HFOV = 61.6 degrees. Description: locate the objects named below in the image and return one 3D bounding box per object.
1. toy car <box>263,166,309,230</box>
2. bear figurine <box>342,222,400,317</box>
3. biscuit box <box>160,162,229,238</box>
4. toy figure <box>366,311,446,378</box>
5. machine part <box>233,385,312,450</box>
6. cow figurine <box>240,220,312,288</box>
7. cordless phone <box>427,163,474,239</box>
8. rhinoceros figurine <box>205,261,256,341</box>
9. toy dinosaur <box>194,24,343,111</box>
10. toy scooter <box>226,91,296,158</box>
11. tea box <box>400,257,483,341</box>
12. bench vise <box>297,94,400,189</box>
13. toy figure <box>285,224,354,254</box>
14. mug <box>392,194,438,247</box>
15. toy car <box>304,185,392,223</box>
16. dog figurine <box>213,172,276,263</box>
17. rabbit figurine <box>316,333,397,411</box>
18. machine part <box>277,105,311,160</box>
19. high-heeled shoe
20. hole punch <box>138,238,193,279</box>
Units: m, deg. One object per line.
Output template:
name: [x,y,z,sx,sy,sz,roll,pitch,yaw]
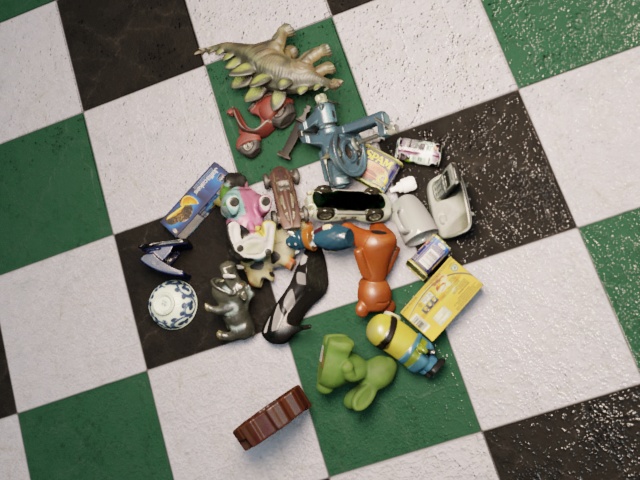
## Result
toy car: [-0.081,-0.102,1.249,0.089,0.053,0.202,-7,45,-8]
bear figurine: [0.116,0.067,1.220,0.120,0.132,0.195,-7,112,-26]
biscuit box: [-0.296,-0.095,1.320,0.063,0.059,0.202,42,89,12]
toy figure: [0.185,0.229,1.177,0.180,0.089,0.082,41,111,6]
machine part: [-0.103,0.384,1.162,0.179,0.179,0.056,-34,80,2]
cow figurine: [-0.111,0.023,1.262,0.127,0.085,0.195,27,87,8]
cordless phone: [0.293,-0.086,1.167,0.089,0.184,0.146,-9,80,3]
rhinoceros figurine: [-0.200,0.142,1.229,0.112,0.073,0.190,-7,104,20]
toy dinosaur: [-0.125,-0.423,1.292,0.198,0.104,0.472,-44,51,-16]
toy scooter: [-0.156,-0.304,1.328,0.184,0.075,0.135,-43,76,5]
tea box: [0.268,0.131,1.195,0.098,0.068,0.169,44,89,12]
bench vise: [0.068,-0.236,1.198,0.241,0.129,0.223,-12,79,41]
toy figure: [-0.003,-0.002,1.185,0.155,0.058,0.064,-1,91,27]
mug: [0.201,-0.048,1.220,0.081,0.109,0.107,-45,58,42]
toy car: [0.064,-0.079,1.214,0.202,0.056,0.073,1,62,-13]
dog figurine: [-0.181,-0.056,1.227,0.108,0.219,0.191,-7,102,-20]
rabbit figurine: [0.085,0.291,1.176,0.170,0.121,0.159,11,76,-5]
machine part: [-0.059,-0.261,1.309,0.039,0.084,0.138,27,95,-12]
high-heeled shoe: [-0.064,0.121,1.262,0.145,0.086,0.249,-12,58,37]
hole punch: [-0.364,0.050,1.276,0.116,0.142,0.092,-5,84,-4]
